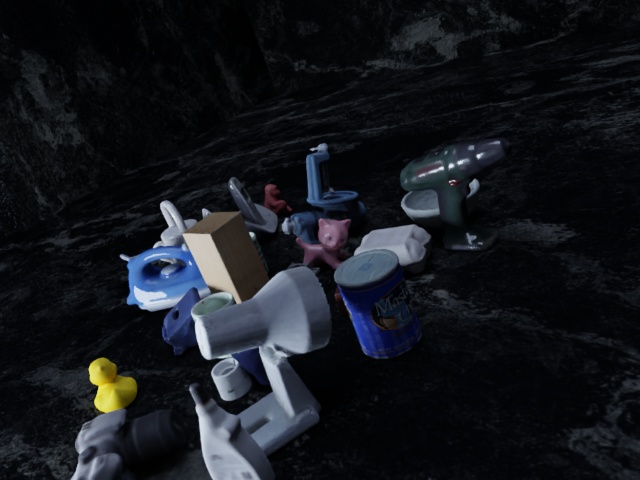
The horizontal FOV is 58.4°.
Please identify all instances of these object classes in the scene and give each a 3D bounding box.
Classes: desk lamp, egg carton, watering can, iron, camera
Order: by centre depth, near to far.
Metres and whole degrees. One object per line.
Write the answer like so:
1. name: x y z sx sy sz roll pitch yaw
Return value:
1. desk lamp: -0.069 0.165 0.794 0.203 0.214 0.117 -30 24 -20
2. camera: -0.271 0.297 0.818 0.137 0.101 0.143 -21 23 -1
3. egg carton: 0.141 0.024 1.120 0.150 0.069 0.107 -9 26 27
4. iron: -0.339 0.069 1.338 0.257 0.142 0.118 -14 24 15
5. watering can: -0.349 -0.019 1.474 0.100 0.194 0.173 -1 30 40

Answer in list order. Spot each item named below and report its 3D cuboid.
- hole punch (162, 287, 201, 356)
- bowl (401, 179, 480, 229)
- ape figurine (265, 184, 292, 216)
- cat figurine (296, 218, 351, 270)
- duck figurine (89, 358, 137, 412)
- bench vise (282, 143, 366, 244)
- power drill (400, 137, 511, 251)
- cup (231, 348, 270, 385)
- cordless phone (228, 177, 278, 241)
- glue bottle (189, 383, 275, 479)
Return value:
1. hole punch: -0.267 0.160 1.137 0.101 0.091 0.108 -25 23 -10
2. bowl: 0.263 -0.071 1.220 0.167 0.075 0.167 -18 23 8
3. ape figurine: -0.129 -0.116 1.637 0.076 0.092 0.078 -18 23 8
4. cat figurine: 0.011 0.004 1.212 0.127 0.118 0.067 -14 24 17
5. duck figurine: -0.380 0.254 1.028 0.078 0.086 0.104 -32 25 -24
6. bench vise: 0.003 -0.095 1.309 0.121 0.220 0.208 1 31 42
7. power drill: 0.267 -0.085 1.075 0.228 0.209 0.076 1 31 41
8. cup: -0.104 0.186 0.933 0.117 0.095 0.092 -1 30 39
9. cordless phone: -0.184 -0.094 1.511 0.094 0.185 0.147 -19 23 6
10. glue bottle: -0.119 0.245 0.710 0.078 0.173 0.037 -11 25 23
